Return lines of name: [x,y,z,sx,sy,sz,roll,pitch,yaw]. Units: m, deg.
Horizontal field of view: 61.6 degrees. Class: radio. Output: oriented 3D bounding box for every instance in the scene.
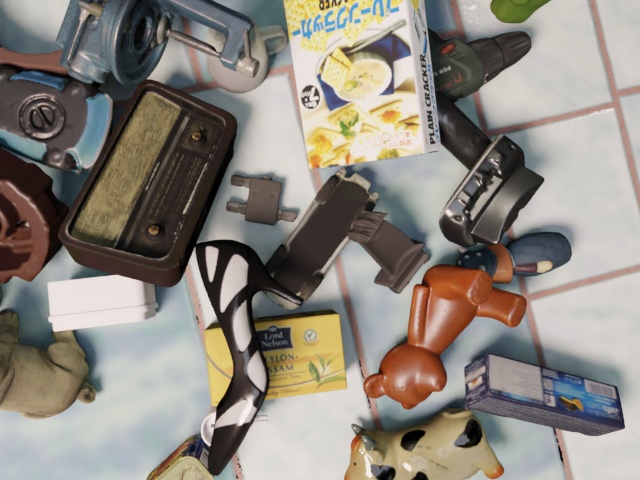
radio: [-0.192,-0.065,0.637,0.131,0.073,0.229,20,67,-6]

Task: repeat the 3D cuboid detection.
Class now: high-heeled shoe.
high-heeled shoe: [-0.118,0.125,0.608,0.145,0.086,0.248,24,80,1]

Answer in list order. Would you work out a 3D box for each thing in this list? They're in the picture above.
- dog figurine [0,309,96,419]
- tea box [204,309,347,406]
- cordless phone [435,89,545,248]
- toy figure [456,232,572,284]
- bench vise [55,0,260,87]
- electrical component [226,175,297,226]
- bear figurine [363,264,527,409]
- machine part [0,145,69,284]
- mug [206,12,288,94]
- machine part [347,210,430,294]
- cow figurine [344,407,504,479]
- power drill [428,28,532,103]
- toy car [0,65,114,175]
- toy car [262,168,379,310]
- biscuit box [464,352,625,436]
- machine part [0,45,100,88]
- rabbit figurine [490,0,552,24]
dog figurine: [-0.351,0.158,0.594,0.172,0.190,0.121,14,88,-7]
tea box: [-0.056,0.147,0.685,0.170,0.068,0.098,-8,89,-5]
cordless phone: [0.175,-0.091,0.687,0.184,0.089,0.146,39,85,-15]
toy figure: [0.258,0.027,0.721,0.154,0.064,0.057,-12,96,-6]
bench vise: [-0.167,-0.253,0.576,0.241,0.129,0.223,25,87,1]
electrical component: [-0.075,-0.053,0.709,0.094,0.021,0.063,11,87,-5]
bear figurine: [0.150,0.131,0.678,0.120,0.132,0.196,33,79,-32]
machine part: [-0.379,-0.032,0.620,0.179,0.056,0.179,6,126,9]
mug: [-0.092,-0.238,0.669,0.110,0.107,0.080,-15,92,-4]
machine part: [0.089,0.014,0.690,0.084,0.039,0.138,-44,130,0]
cow figurine: [0.122,0.277,0.692,0.195,0.085,0.127,-23,90,-9]
power drill: [0.140,-0.276,0.714,0.232,0.086,0.207,-35,100,-3]
toy car: [-0.322,-0.138,0.645,0.162,0.103,0.109,13,85,-2]
toy car: [-0.001,-0.002,0.700,0.073,0.056,0.201,36,85,2]
biscuit box: [0.293,0.205,0.704,0.203,0.062,0.059,16,54,-11]
machine part: [-0.336,-0.296,0.657,0.201,0.087,0.201,5,87,-6]
rabbit figurine: [0.233,-0.355,0.670,0.170,0.159,0.121,4,97,-21]
